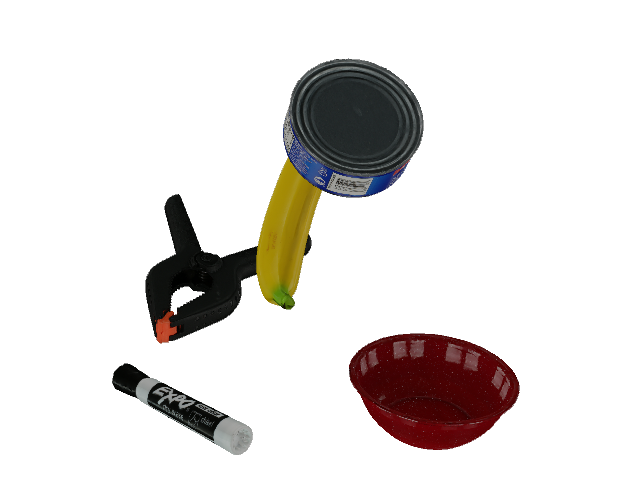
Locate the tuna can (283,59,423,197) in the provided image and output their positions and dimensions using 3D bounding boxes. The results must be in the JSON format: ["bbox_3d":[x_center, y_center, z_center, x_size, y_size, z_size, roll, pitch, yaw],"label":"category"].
[{"bbox_3d":[0.020,-0.071,0.677,0.086,0.086,0.034,0,-26,-13],"label":"tuna can"}]

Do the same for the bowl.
[{"bbox_3d":[0.106,0.151,1.021,0.162,0.055,0.162,3,25,-1],"label":"bowl"}]

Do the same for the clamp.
[{"bbox_3d":[-0.123,0.026,1.073,0.165,0.036,0.209,20,38,16],"label":"clamp"}]

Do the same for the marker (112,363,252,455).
[{"bbox_3d":[-0.090,0.103,0.669,0.121,0.020,0.020,18,12,40],"label":"marker"}]

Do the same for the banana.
[{"bbox_3d":[-0.016,-0.024,0.864,0.037,0.197,0.070,30,-30,-31],"label":"banana"}]
